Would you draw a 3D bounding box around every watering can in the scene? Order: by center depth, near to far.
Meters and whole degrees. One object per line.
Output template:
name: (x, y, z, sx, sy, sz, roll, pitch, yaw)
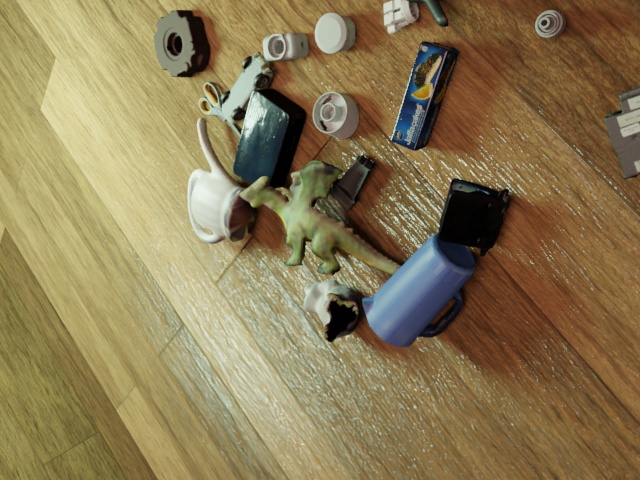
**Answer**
watering can: (-0.273, -0.136, 1.381, 0.226, 0.105, 0.341, 23, 118, 29)

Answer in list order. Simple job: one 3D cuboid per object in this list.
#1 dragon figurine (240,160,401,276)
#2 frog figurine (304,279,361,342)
dragon figurine: (0.004, -0.059, 1.175, 0.411, 0.124, 0.238, 9, 115, 22)
frog figurine: (0.028, 0.162, 1.264, 0.160, 0.123, 0.136, -150, 41, -70)
